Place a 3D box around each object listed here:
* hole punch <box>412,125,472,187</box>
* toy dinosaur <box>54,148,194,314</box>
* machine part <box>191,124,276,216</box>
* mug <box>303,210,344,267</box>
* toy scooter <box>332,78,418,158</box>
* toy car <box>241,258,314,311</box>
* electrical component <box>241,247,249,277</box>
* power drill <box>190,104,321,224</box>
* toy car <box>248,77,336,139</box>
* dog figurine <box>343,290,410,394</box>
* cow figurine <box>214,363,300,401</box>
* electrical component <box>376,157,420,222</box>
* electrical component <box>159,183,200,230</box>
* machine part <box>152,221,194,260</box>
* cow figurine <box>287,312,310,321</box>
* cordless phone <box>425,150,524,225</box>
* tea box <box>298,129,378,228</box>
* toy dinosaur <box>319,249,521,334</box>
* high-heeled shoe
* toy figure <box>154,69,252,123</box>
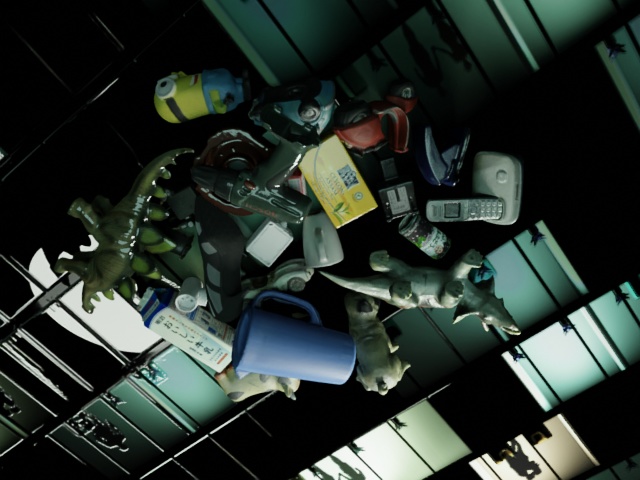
[{"bbox_3d":[0.217,-0.162,1.007,0.092,0.142,0.115,9,100,-7],"label":"hole punch"},{"bbox_3d":[-0.384,-0.010,1.052,0.199,0.105,0.471,31,119,1],"label":"toy dinosaur"},{"bbox_3d":[-0.158,-0.137,1.049,0.179,0.056,0.179,0,116,-1],"label":"machine part"},{"bbox_3d":[-0.002,-0.003,1.089,0.081,0.109,0.107,-11,100,9],"label":"mug"},{"bbox_3d":[0.112,-0.207,1.000,0.184,0.075,0.135,-28,124,-17],"label":"toy scooter"},{"bbox_3d":[-0.106,0.094,1.143,0.202,0.073,0.056,-25,113,10],"label":"toy car"},{"bbox_3d":[-0.184,0.035,1.144,0.063,0.021,0.094,-42,108,15],"label":"electrical component"},{"bbox_3d":[-0.105,-0.133,0.955,0.232,0.086,0.207,28,123,-5],"label":"power drill"},{"bbox_3d":[-0.044,-0.227,0.987,0.162,0.109,0.102,-7,132,12],"label":"toy car"},{"bbox_3d":[0.106,0.212,1.153,0.121,0.172,0.190,-24,120,-2],"label":"dog figurine"},{"bbox_3d":[-0.130,0.317,1.238,0.195,0.085,0.127,-20,107,5],"label":"cow figurine"},{"bbox_3d":[0.151,-0.103,1.074,0.075,0.048,0.119,-13,116,4],"label":"electrical component"},{"bbox_3d":[-0.275,-0.068,1.083,0.078,0.045,0.102,-21,113,10],"label":"electrical component"},{"bbox_3d":[-0.333,-0.006,1.112,0.139,0.039,0.084,21,104,0],"label":"machine part"},{"bbox_3d":[-0.092,0.203,1.196,0.167,0.068,0.098,6,108,-8],"label":"cow figurine"},{"bbox_3d":[0.300,-0.102,1.060,0.184,0.089,0.146,-4,115,5],"label":"cordless phone"},{"bbox_3d":[0.031,-0.121,1.052,0.098,0.068,0.169,-29,111,12],"label":"tea box"},{"bbox_3d":[0.212,0.101,1.126,0.405,0.131,0.192,7,153,12],"label":"toy dinosaur"},{"bbox_3d":[-0.216,0.042,1.090,0.145,0.086,0.248,-34,77,44],"label":"high-heeled shoe"},{"bbox_3d":[-0.213,-0.262,0.978,0.180,0.082,0.089,-6,112,-1],"label":"toy figure"}]
